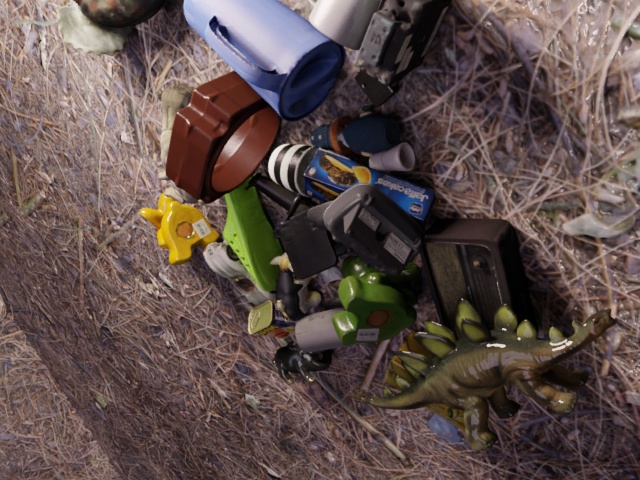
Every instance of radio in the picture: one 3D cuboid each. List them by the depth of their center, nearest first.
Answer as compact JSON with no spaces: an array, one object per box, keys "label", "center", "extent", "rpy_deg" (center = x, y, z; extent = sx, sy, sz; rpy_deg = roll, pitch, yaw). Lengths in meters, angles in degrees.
[{"label":"radio","center":[0.249,0.080,0.838],"extent":[0.131,0.073,0.229],"rpy_deg":[-2,119,41]}]

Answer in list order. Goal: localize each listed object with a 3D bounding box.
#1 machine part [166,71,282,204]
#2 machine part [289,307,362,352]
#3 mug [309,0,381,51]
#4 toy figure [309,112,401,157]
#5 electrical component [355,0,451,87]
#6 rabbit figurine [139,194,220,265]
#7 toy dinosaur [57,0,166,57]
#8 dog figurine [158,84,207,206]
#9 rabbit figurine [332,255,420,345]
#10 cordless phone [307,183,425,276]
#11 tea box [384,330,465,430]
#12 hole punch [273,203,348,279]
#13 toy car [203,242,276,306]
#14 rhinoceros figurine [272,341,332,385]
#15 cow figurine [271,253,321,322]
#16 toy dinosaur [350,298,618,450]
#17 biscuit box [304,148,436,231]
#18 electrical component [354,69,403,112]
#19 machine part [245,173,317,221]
[{"label":"machine part","center":[-0.152,-0.170,0.895],"extent":[0.087,0.201,0.201],"rpy_deg":[37,135,11]},{"label":"machine part","center":[0.037,0.171,1.051],"extent":[0.243,0.079,0.079],"rpy_deg":[-16,108,34]},{"label":"mug","center":[0.038,-0.331,0.726],"extent":[0.110,0.081,0.107],"rpy_deg":[50,122,22]},{"label":"toy figure","center":[0.051,-0.162,0.842],"extent":[0.155,0.064,0.057],"rpy_deg":[5,161,42]},{"label":"electrical component","center":[0.102,-0.263,0.675],"extent":[0.058,0.134,0.114],"rpy_deg":[35,133,14]},{"label":"rabbit figurine","center":[-0.332,-0.020,1.214],"extent":[0.162,0.122,0.173],"rpy_deg":[50,157,-11]},{"label":"toy dinosaur","center":[-0.340,-0.439,0.930],"extent":[0.405,0.131,0.192],"rpy_deg":[-1,131,34]},{"label":"dog figurine","center":[-0.245,-0.178,1.007],"extent":[0.173,0.121,0.190],"rpy_deg":[38,137,34]},{"label":"rabbit figurine","center":[0.093,0.077,0.923],"extent":[0.159,0.170,0.121],"rpy_deg":[-7,126,-5]},{"label":"cordless phone","center":[0.058,-0.009,0.838],"extent":[0.146,0.089,0.184],"rpy_deg":[39,162,-19]},{"label":"tea box","center":[0.215,0.250,0.968],"extent":[0.170,0.098,0.068],"rpy_deg":[27,133,20]},{"label":"hole punch","center":[-0.002,-0.003,0.981],"extent":[0.142,0.092,0.115],"rpy_deg":[-24,89,43]},{"label":"toy car","center":[-0.165,0.075,1.153],"extent":[0.073,0.056,0.201],"rpy_deg":[-19,127,45]},{"label":"rhinoceros figurine","center":[-0.033,0.256,1.197],"extent":[0.190,0.073,0.112],"rpy_deg":[-32,86,48]},{"label":"cow figurine","center":[-0.057,0.078,1.069],"extent":[0.068,0.098,0.167],"rpy_deg":[17,129,37]},{"label":"toy dinosaur","center":[0.225,0.206,0.825],"extent":[0.198,0.105,0.471],"rpy_deg":[53,128,7]},{"label":"biscuit box","center":[0.076,-0.074,0.844],"extent":[0.203,0.059,0.062],"rpy_deg":[21,154,12]},{"label":"electrical component","center":[0.082,-0.233,0.793],"extent":[0.063,0.021,0.094],"rpy_deg":[51,138,-2]},{"label":"machine part","center":[-0.071,-0.078,1.007],"extent":[0.139,0.039,0.084],"rpy_deg":[30,144,1]}]
